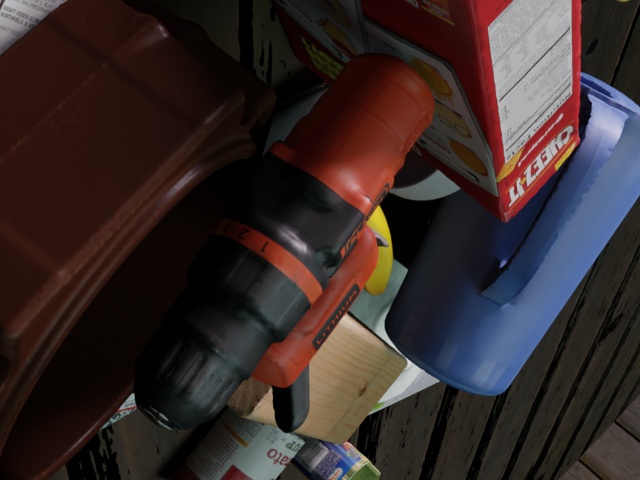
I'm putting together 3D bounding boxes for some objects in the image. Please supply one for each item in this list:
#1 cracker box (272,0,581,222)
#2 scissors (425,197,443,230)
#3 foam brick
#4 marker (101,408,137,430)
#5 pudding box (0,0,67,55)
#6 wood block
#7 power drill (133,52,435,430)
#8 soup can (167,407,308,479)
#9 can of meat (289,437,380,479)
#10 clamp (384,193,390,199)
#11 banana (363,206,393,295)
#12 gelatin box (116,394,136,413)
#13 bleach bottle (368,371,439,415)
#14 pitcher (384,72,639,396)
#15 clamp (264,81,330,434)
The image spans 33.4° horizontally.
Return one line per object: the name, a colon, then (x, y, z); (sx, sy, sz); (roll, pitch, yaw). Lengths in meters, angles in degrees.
cracker box: (0.041, -0.118, 0.498); (0.072, 0.164, 0.213); (-45, 155, -6)
scissors: (0.140, -0.101, 0.843); (0.201, 0.016, 0.096); (-47, 152, -30)
foam brick: (0.096, -0.009, 0.887); (0.078, 0.053, 0.051); (-48, 156, -6)
marker: (-0.138, 0.111, 0.696); (0.120, 0.020, 0.020); (-28, 148, -40)
pudding box: (-0.145, -0.075, 0.392); (0.113, 0.039, 0.089); (-57, 156, 10)
wood block: (-0.018, 0.080, 0.773); (0.091, 0.090, 0.206); (-51, 156, -1)
power drill: (-0.017, 0.019, 0.508); (0.184, 0.057, 0.188); (-53, 173, -14)
soup can: (-0.066, 0.176, 0.856); (0.102, 0.069, 0.068); (-50, 156, -2)
can of meat: (0.006, 0.207, 1.004); (0.057, 0.084, 0.102); (-47, 156, -7)
clamp: (0.087, -0.084, 0.784); (0.172, 0.039, 0.120); (-54, 163, 25)
banana: (0.005, -0.014, 0.718); (0.070, 0.037, 0.197); (-50, 143, 11)
gelatin box: (-0.116, 0.066, 0.656); (0.073, 0.030, 0.089); (-5, 130, -60)
bleach bottle: (0.057, 0.112, 0.986); (0.250, 0.068, 0.103); (-19, 138, -45)
pitcher: (0.146, -0.007, 0.784); (0.149, 0.145, 0.243); (14, 109, -45)
clamp: (-0.039, -0.008, 0.620); (0.164, 0.036, 0.210); (26, 82, -30)
